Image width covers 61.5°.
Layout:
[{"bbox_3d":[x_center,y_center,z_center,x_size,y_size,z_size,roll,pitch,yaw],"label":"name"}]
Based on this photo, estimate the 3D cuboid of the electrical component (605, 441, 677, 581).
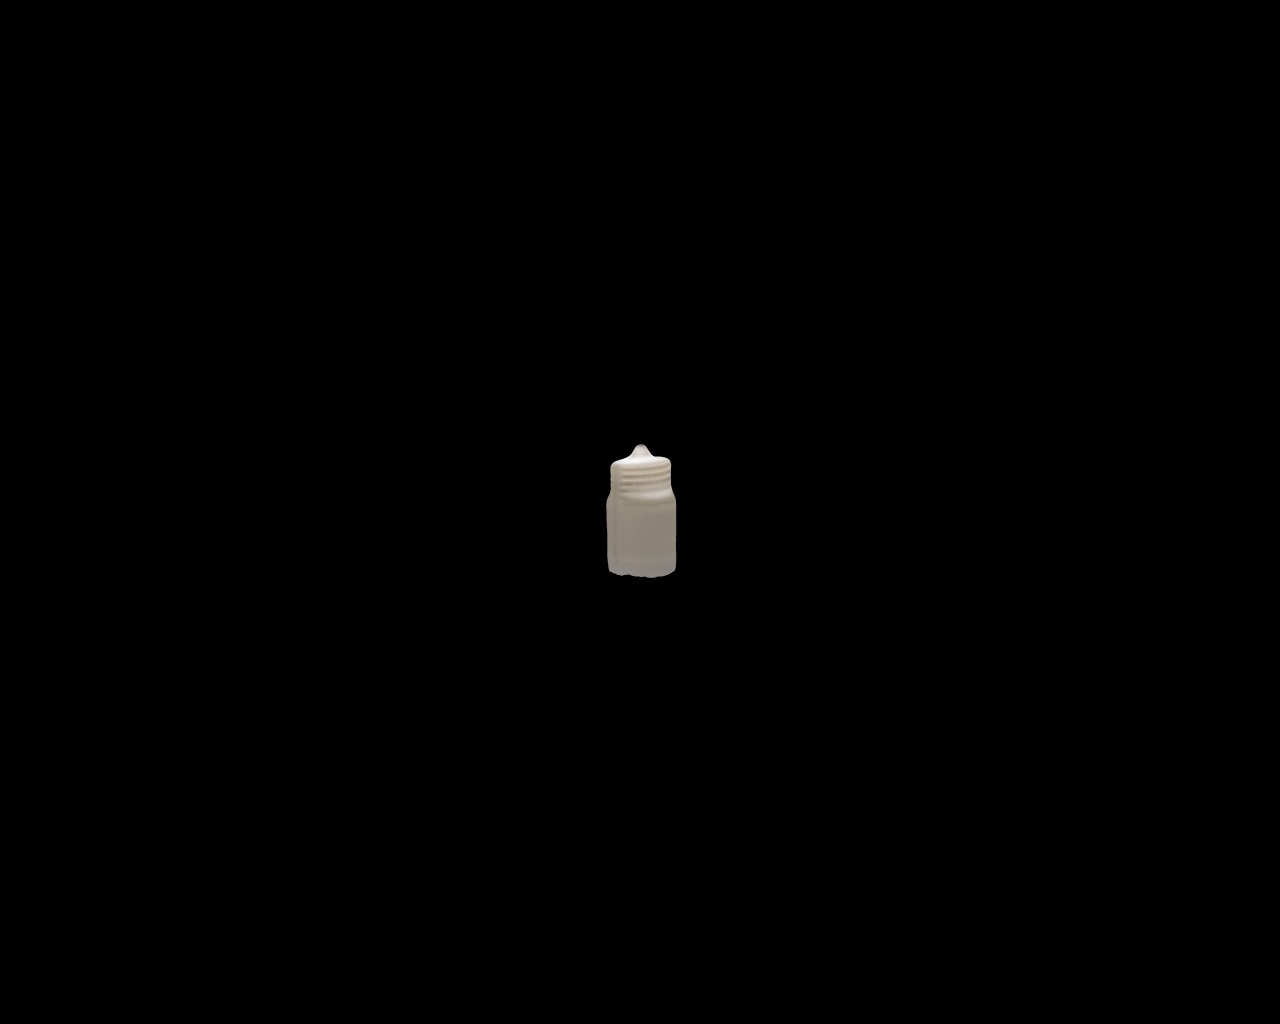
[{"bbox_3d":[0.001,-0.003,0.650,0.043,0.080,0.043,0,11,0],"label":"electrical component"}]
